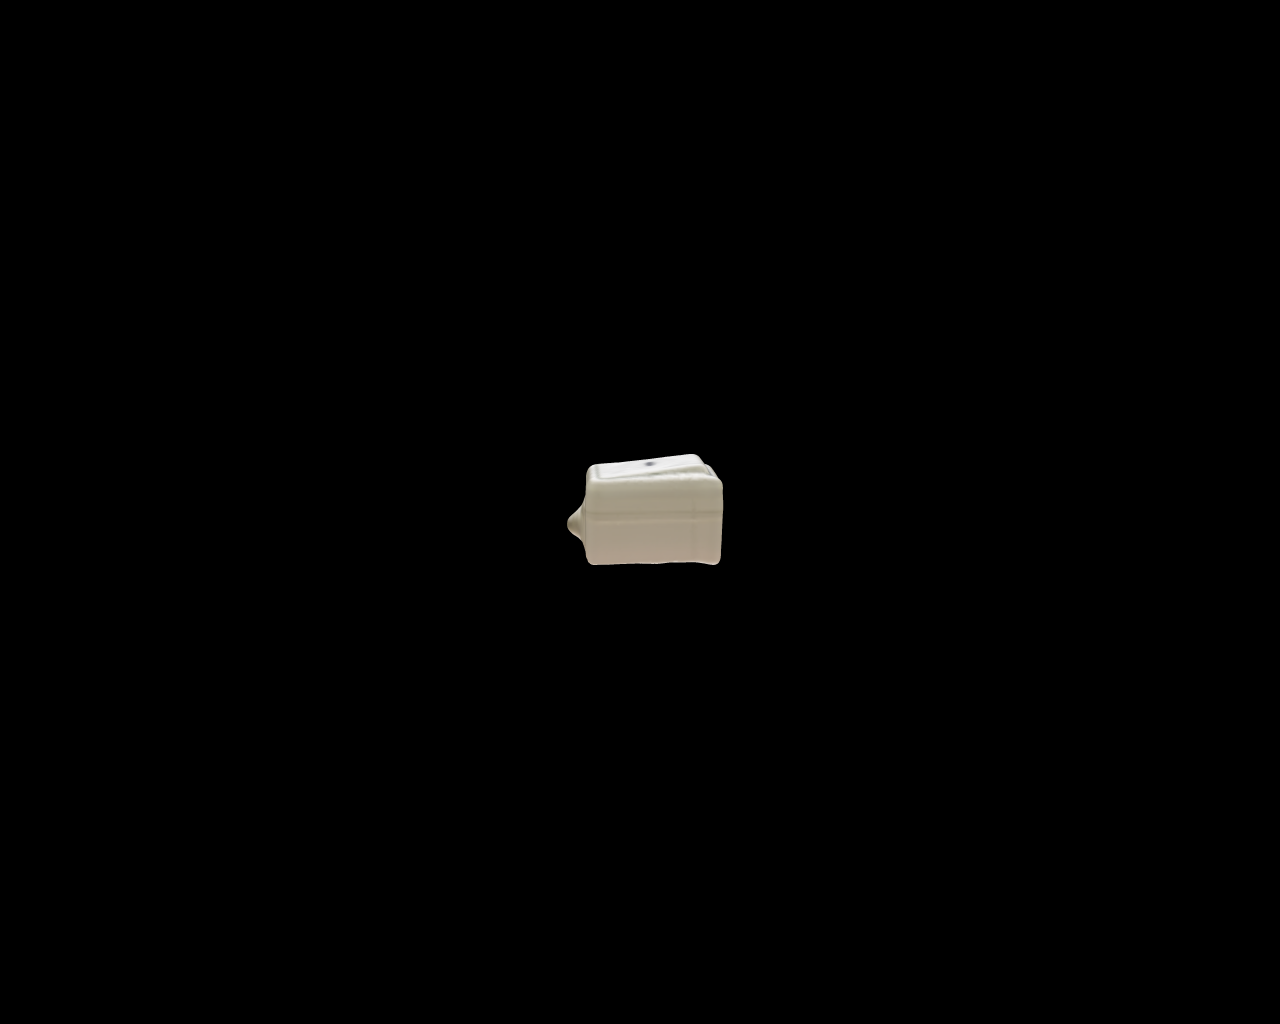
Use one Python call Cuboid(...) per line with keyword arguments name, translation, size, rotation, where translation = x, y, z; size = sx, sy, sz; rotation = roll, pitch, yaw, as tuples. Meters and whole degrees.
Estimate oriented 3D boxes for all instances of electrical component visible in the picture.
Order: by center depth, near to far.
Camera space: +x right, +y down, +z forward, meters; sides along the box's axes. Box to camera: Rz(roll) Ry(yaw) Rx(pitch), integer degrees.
Cuboid(name="electrical component", translation=(0.001, -0.003, 0.650), size=(0.096, 0.061, 0.062), rotation=(0, 12, -2))
